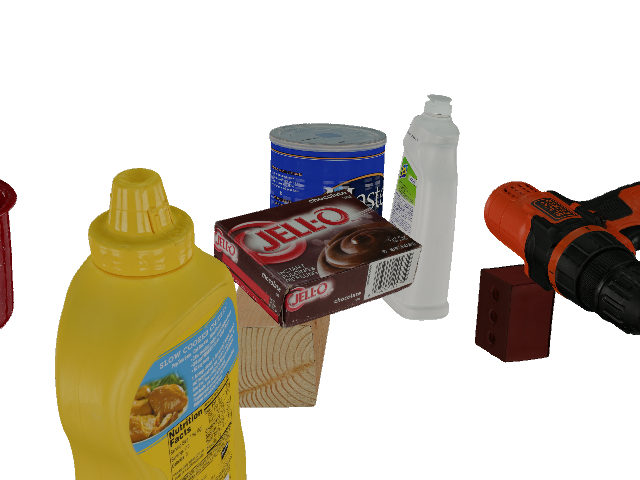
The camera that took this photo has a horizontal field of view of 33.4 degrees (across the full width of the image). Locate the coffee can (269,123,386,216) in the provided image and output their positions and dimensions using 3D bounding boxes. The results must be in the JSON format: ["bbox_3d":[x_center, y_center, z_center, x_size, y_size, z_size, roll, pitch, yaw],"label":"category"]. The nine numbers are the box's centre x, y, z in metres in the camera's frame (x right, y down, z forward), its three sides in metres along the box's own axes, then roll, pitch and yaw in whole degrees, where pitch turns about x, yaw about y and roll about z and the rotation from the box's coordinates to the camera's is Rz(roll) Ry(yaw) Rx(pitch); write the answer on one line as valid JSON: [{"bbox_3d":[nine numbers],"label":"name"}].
[{"bbox_3d":[0.005,-0.027,0.951,0.103,0.140,0.103,1,16,-1],"label":"coffee can"}]

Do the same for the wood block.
[{"bbox_3d":[-0.042,0.090,1.136,0.091,0.090,0.206,-2,20,5],"label":"wood block"}]

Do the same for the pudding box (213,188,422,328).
[{"bbox_3d":[-0.003,0.009,0.722,0.113,0.039,0.090,-14,37,-34],"label":"pudding box"}]

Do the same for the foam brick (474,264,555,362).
[{"bbox_3d":[0.181,0.067,0.993,0.051,0.078,0.053,-7,19,-25],"label":"foam brick"}]

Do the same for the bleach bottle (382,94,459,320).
[{"bbox_3d":[0.122,-0.041,1.236,0.068,0.251,0.103,-1,22,-22],"label":"bleach bottle"}]

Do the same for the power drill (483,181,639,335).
[{"bbox_3d":[0.231,-0.005,0.734,0.187,0.057,0.185,-11,29,-19],"label":"power drill"}]

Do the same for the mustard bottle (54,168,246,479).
[{"bbox_3d":[-0.070,0.060,0.450,0.058,0.192,0.096,15,32,25],"label":"mustard bottle"}]

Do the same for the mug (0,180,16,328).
[{"bbox_3d":[-0.235,0.016,0.635,0.093,0.081,0.117,17,28,27],"label":"mug"}]
